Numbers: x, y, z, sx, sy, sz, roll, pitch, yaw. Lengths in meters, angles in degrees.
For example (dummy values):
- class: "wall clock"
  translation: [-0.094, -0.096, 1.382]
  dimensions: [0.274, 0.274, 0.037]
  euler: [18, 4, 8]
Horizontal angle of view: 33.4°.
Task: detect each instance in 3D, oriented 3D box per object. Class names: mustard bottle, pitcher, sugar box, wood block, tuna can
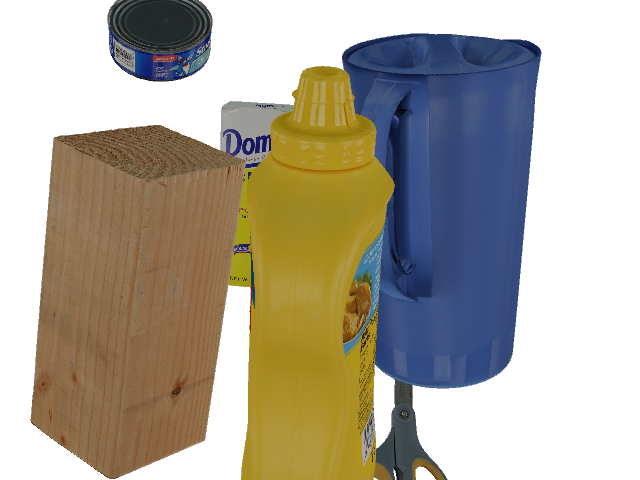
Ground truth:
- class: "mustard bottle"
  translation: [-0.001, 0.024, 0.441]
  dimensions: [0.058, 0.192, 0.096]
  euler: [7, 25, 10]
- class: "pitcher"
  translation: [0.080, -0.018, 0.753]
  dimensions: [0.149, 0.243, 0.145]
  euler: [-9, 22, -15]
- class: "sugar box"
  translation: [-0.050, -0.043, 1.030]
  dimensions: [0.093, 0.176, 0.048]
  euler: [4, 16, 8]
- class: "wood block"
  translation: [-0.123, 0.037, 0.705]
  dimensions: [0.090, 0.206, 0.090]
  euler: [25, 25, 34]
- class: "tuna can"
  translation: [-0.133, -0.170, 0.886]
  dimensions: [0.086, 0.086, 0.034]
  euler: [0, -42, -9]

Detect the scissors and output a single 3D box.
- class: "scissors"
  translation: [0.050, 0.152, 0.856]
  dimensions: [0.096, 0.202, 0.016]
  euler: [-8, -35, -12]
